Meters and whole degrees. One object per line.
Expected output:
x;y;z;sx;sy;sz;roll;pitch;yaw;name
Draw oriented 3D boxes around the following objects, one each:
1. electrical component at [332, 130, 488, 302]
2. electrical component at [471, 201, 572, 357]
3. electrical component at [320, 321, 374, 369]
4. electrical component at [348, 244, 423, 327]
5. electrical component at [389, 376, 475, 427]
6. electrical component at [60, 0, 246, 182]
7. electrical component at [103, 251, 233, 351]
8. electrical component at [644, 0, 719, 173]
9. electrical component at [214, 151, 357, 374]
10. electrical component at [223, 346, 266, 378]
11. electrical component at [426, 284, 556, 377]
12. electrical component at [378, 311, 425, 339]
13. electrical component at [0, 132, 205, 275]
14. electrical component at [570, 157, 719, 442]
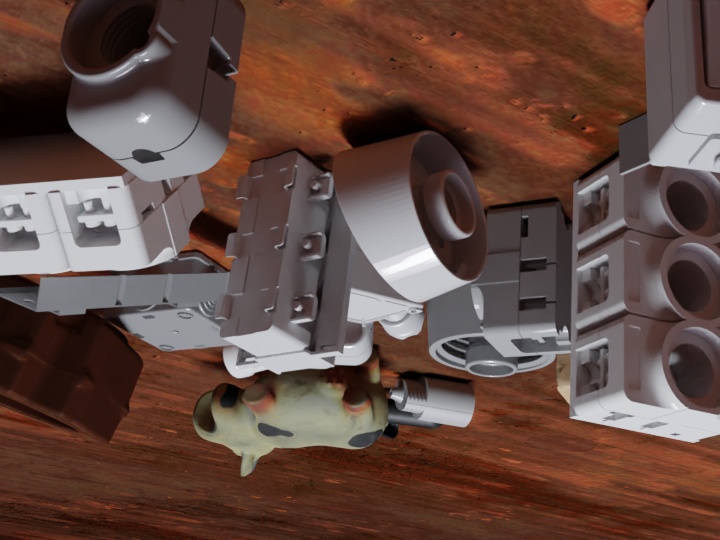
0.030;-0.031;0.622;0.064;0.099;0.099;-17;150;30;electrical component
0.107;0.007;0.701;0.056;0.089;0.050;-6;155;25;electrical component
-0.038;0.045;0.872;0.095;0.053;0.059;2;158;6;electrical component
0.000;0.000;0.753;0.096;0.061;0.062;15;157;-43;electrical component
0.068;0.128;1.067;0.081;0.043;0.043;12;157;-16;electrical component
-0.093;-0.096;0.483;0.054;0.095;0.059;-7;155;27;electrical component
-0.144;0.028;0.858;0.100;0.048;0.100;-7;155;26;electrical component
0.162;-0.084;0.459;0.062;0.096;0.061;7;157;-5;electrical component
-0.044;-0.006;0.659;0.079;0.121;0.063;-11;150;34;electrical component
-0.095;0.075;0.976;0.046;0.040;0.040;-14;152;27;electrical component
0.104;0.050;0.845;0.108;0.060;0.108;4;158;2;electrical component
0.028;0.029;0.847;0.035;0.035;0.061;-4;153;21;electrical component
-0.178;-0.037;0.630;0.150;0.089;0.061;-3;116;17;electrical component
0.178;0.015;0.627;0.089;0.150;0.062;13;158;-20;electrical component
